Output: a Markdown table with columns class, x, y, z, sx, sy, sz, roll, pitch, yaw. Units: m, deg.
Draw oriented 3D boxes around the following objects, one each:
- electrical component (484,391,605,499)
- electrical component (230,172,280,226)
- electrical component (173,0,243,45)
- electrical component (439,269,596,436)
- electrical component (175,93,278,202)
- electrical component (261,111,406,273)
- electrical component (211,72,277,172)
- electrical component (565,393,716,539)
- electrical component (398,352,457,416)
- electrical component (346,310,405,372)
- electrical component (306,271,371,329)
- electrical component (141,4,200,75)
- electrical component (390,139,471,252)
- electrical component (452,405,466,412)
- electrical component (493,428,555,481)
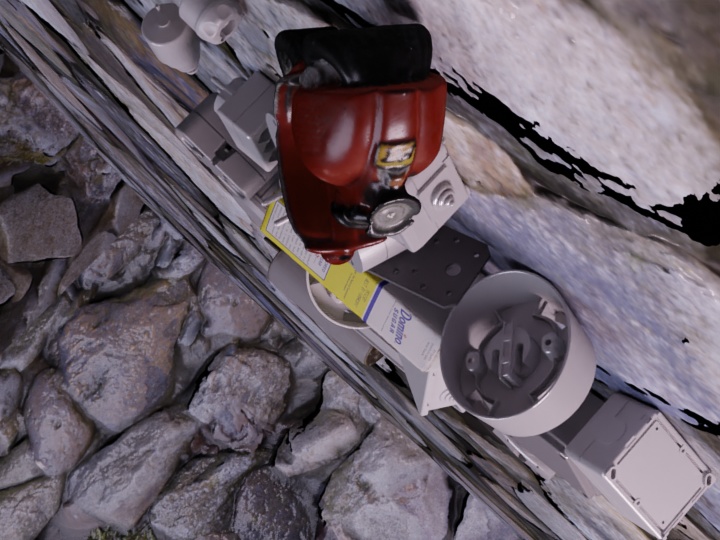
| class | x | y | z | sx | sy | sz | roll | pitch | yaw |
| --- | --- | --- | --- | --- | --- | --- | --- | --- | --- |
| electrical component | 0.164 | 0.125 | 0.903 | 0.109 | 0.056 | 0.108 | 37 | 170 | 37 |
| electrical component | -0.097 | -0.076 | 1.154 | 0.080 | 0.051 | 0.080 | 42 | 172 | 8 |
| electrical component | -0.111 | -0.184 | 0.732 | 0.061 | 0.035 | 0.035 | 44 | 172 | 10 |
| electrical component | 0.105 | 0.058 | 0.716 | 0.064 | 0.099 | 0.099 | 42 | 175 | -38 |
| electrical component | -0.121 | -0.119 | 1.021 | 0.095 | 0.059 | 0.054 | 45 | 172 | -8 |
| electrical component | -0.032 | -0.055 | 0.745 | 0.138 | 0.074 | 0.052 | 57 | 167 | 23 |
| electrical component | -0.091 | -0.130 | 0.868 | 0.077 | 0.047 | 0.065 | 40 | 171 | 19 |
| electrical component | 0.204 | 0.144 | 0.782 | 0.096 | 0.061 | 0.061 | 47 | 171 | -22 |
| electrical component | 0.064 | 0.057 | 0.880 | 0.099 | 0.048 | 0.099 | 94 | 161 | -52 |
| electrical component | 0.040 | 0.039 | 0.990 | 0.113 | 0.078 | 0.057 | 39 | 168 | 30 |
| electrical component | 0.000 | 0.000 | 0.919 | 0.099 | 0.099 | 0.064 | 45 | 178 | -11 |
| electrical component | -0.152 | -0.187 | 0.892 | 0.040 | 0.040 | 0.078 | 40 | 171 | 20 |
| electrical component | 0.018 | -0.056 | 0.665 | 0.096 | 0.061 | 0.061 | 38 | 170 | 35 |
| electrical component | 0.090 | 0.088 | 1.055 | 0.054 | 0.059 | 0.095 | 36 | 169 | 42 |
| electrical component | 0.182 | 0.175 | 1.117 | 0.077 | 0.043 | 0.079 | 42 | 171 | 12 |
